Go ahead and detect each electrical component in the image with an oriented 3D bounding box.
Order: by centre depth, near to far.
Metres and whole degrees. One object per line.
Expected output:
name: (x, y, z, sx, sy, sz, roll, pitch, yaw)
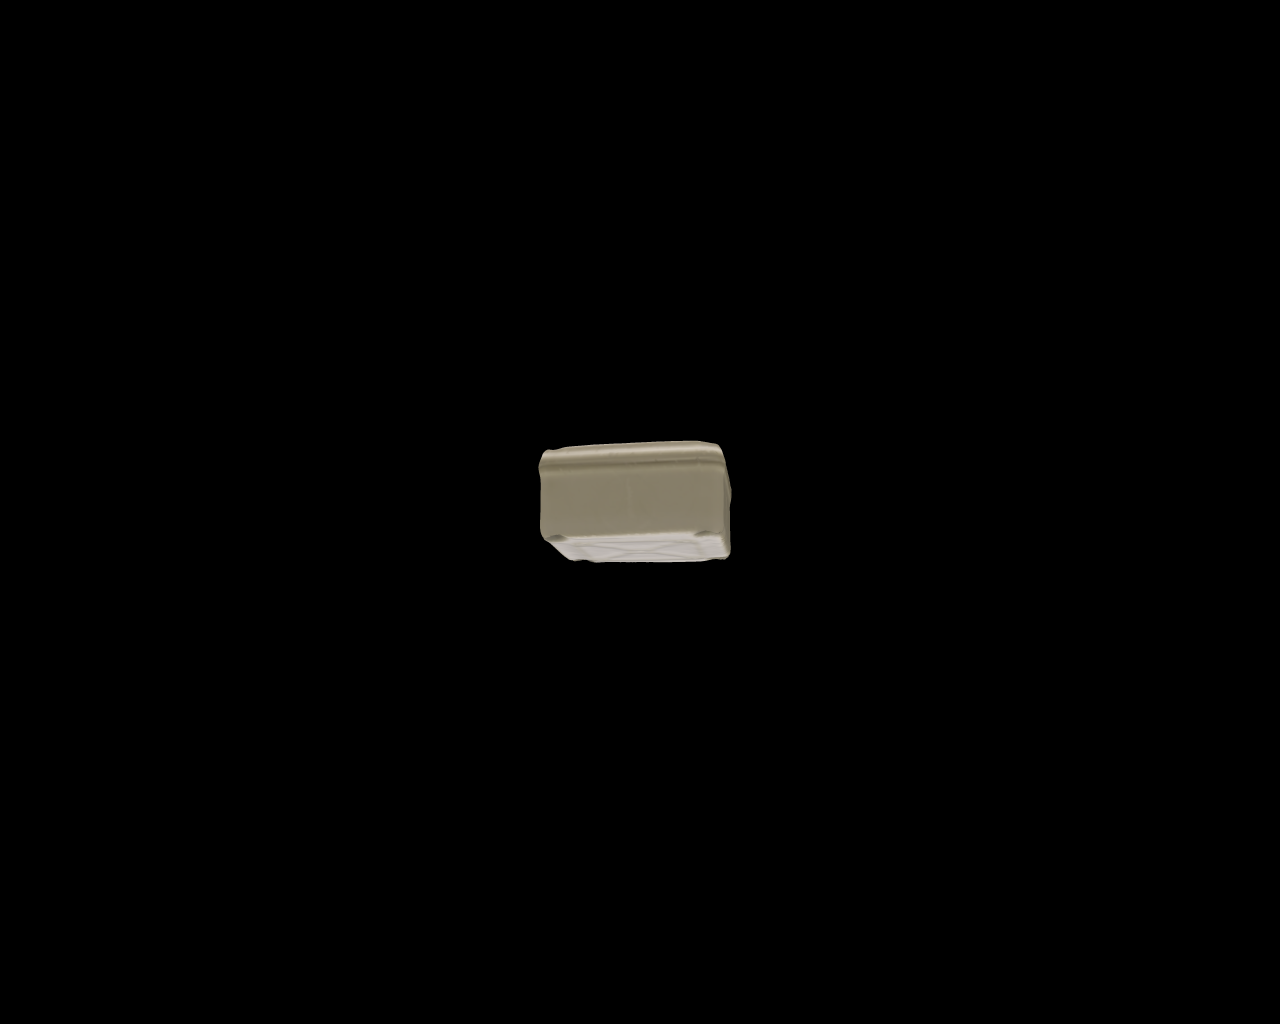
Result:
electrical component: (0.001, -0.003, 0.650, 0.109, 0.056, 0.108, -1, -11, 7)
